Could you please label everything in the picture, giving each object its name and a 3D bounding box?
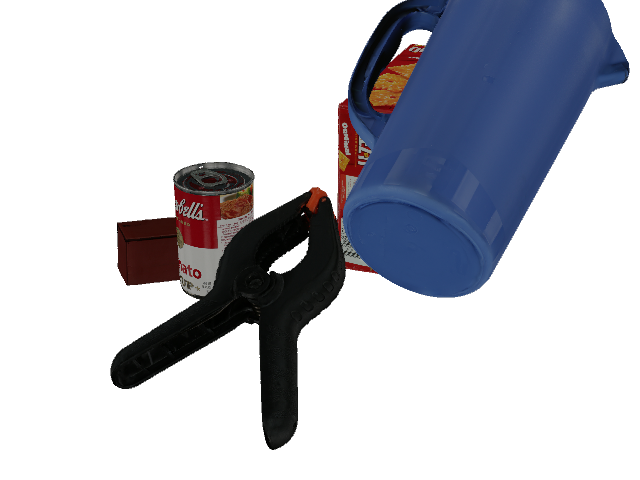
[{"bbox_3d":[-0.089,-0.008,0.912,0.068,0.102,0.068,0,25,0],"label":"soup can"},{"bbox_3d":[0.102,-0.084,0.765,0.145,0.242,0.149,46,-35,-22],"label":"pitcher"},{"bbox_3d":[-0.168,0.010,1.106,0.078,0.051,0.053,-6,22,-19],"label":"foam brick"},{"bbox_3d":[-0.029,0.043,0.627,0.120,0.171,0.039,28,-25,25],"label":"clamp"},{"bbox_3d":[0.085,-0.084,1.043,0.072,0.164,0.213,10,28,21],"label":"cracker box"}]
